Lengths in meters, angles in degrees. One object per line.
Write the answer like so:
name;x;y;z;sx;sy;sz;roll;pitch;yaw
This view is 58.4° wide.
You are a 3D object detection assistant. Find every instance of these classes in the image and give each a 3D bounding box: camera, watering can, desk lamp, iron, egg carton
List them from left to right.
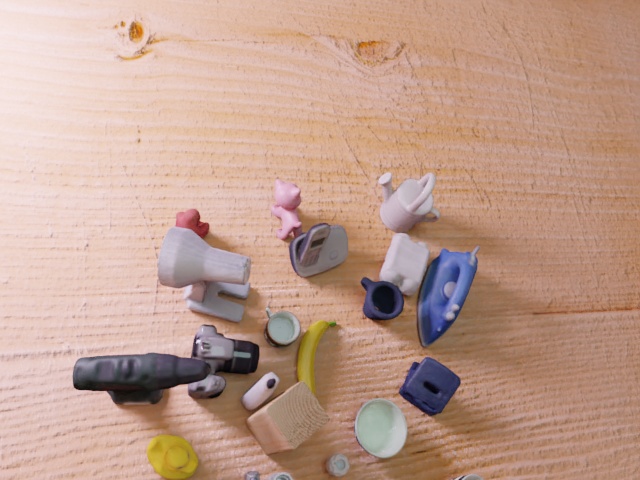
desk lamp;-0.230;0.070;1.175;0.203;0.213;0.118;17;63;-12
camera;-0.195;0.251;1.174;0.137;0.100;0.143;10;65;-15
egg carton;0.209;0.060;1.416;0.107;0.069;0.150;26;62;-7
watering can;0.223;-0.102;1.419;0.173;0.193;0.101;11;65;-15
iron;0.319;0.132;1.384;0.119;0.141;0.258;28;62;-6

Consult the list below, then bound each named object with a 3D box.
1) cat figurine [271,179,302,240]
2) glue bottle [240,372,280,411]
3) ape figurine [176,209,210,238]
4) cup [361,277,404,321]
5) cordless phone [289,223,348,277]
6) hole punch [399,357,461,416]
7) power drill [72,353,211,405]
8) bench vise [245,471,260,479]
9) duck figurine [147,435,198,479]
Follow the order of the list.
cat figurine;-0.070;-0.078;1.348;0.067;0.117;0.128;-11;72;-23
glue bottle;-0.111;0.296;1.144;0.037;0.173;0.078;43;61;2
ape figurine;-0.286;-0.039;1.270;0.078;0.092;0.076;42;61;1
cup;0.128;0.143;1.338;0.118;0.095;0.092;45;61;3
cordless phone;0.012;0.005;1.304;0.148;0.185;0.094;-22;77;-26
hole punch;0.251;0.335;1.302;0.109;0.091;0.101;35;61;-3
power drill;-0.331;0.255;1.063;0.230;0.208;0.075;3;67;-18
bench vise;-0.117;0.530;1.016;0.122;0.219;0.207;-19;75;-25
duck figurine;-0.277;0.411;1.086;0.104;0.086;0.077;34;61;-3
